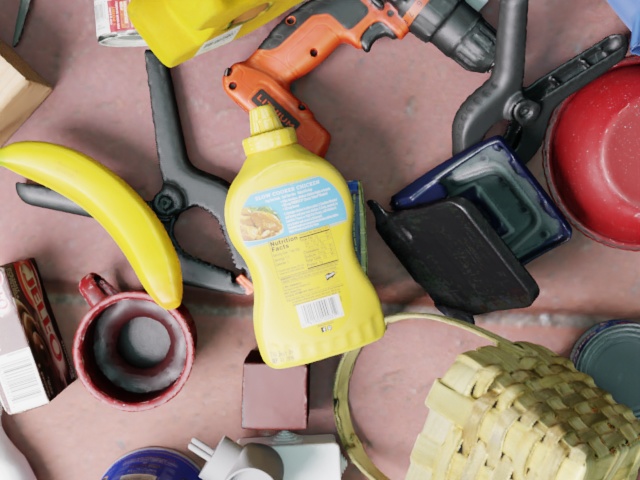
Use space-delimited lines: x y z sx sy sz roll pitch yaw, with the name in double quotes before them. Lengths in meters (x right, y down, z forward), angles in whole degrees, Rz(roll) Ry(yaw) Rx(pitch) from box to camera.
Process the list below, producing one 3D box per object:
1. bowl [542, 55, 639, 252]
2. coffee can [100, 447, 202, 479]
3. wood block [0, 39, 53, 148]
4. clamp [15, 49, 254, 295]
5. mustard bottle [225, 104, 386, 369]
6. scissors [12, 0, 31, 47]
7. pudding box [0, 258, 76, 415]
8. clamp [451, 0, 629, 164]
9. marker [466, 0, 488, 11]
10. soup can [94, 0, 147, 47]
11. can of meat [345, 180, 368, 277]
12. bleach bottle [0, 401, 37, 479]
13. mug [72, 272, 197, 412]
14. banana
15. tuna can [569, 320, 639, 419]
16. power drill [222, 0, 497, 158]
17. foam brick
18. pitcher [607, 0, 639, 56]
"bowl" 0.264 -0.069 0.856 0.162 0.055 0.162 0 94 0
"coffee can" -0.139 0.228 0.830 0.103 0.140 0.103 0 93 0
"wood block" -0.320 -0.077 0.839 0.090 0.091 0.206 43 92 -2
"clamp" -0.120 -0.040 0.867 0.210 0.036 0.164 38 93 2
"mustard bottle" -0.020 -0.007 0.800 0.096 0.058 0.191 -15 94 -8
"scissors" -0.205 -0.254 0.847 0.096 0.016 0.202 7 93 36
"pudding box" -0.237 0.073 0.848 0.039 0.090 0.113 -16 94 2
"clamp" 0.150 -0.117 0.836 0.120 0.039 0.172 31 106 -24
"marker" 0.089 -0.231 0.865 0.121 0.020 0.020 41 92 -2
"soup can" -0.148 -0.208 0.843 0.068 0.068 0.102 -5 94 0
"can of meat" -0.006 0.001 0.860 0.084 0.057 0.102 -2 93 -1
"bleach bottle" -0.263 0.224 0.871 0.102 0.068 0.251 -15 91 2
"mug" -0.150 0.074 0.851 0.093 0.081 0.117 -41 92 2
"banana" -0.172 -0.023 0.823 0.198 0.037 0.069 34 62 8
"tuna can" 0.248 0.109 0.876 0.086 0.034 0.086 0 93 0
"power drill" 0.028 -0.148 0.852 0.184 0.057 0.187 41 90 2
"foam brick" -0.034 0.119 0.856 0.051 0.078 0.053 1 93 1
"pitcher" 0.242 -0.272 0.815 0.145 0.149 0.243 -40 89 33
